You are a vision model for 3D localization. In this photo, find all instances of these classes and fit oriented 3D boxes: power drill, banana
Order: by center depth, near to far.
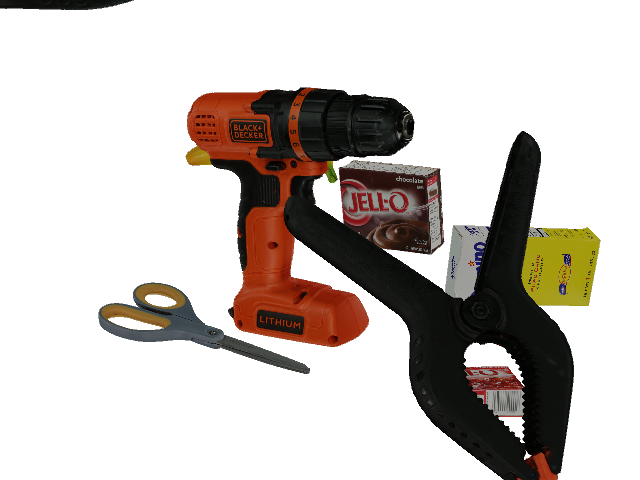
[{"bbox_3d":[-0.010,-0.020,0.786,0.185,0.188,0.057,7,19,34],"label":"power drill"},{"bbox_3d":[-0.067,-0.112,1.320,0.198,0.037,0.069,6,38,16],"label":"banana"}]

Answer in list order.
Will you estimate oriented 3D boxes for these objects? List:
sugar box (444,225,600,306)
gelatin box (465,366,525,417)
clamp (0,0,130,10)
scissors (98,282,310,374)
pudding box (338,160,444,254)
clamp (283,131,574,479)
[{"bbox_3d":[0.246,0.032,1.308,0.176,0.093,0.048,0,22,-10],"label":"sugar box"},{"bbox_3d":[0.139,0.139,0.991,0.089,0.030,0.073,1,9,-3],"label":"gelatin box"},{"bbox_3d":[-0.108,-0.158,0.599,0.171,0.039,0.120,-10,24,-25],"label":"clamp"},{"bbox_3d":[-0.102,0.078,0.986,0.202,0.016,0.096,9,29,4],"label":"scissors"},{"bbox_3d":[0.078,-0.038,1.168,0.114,0.090,0.039,7,24,31],"label":"pudding box"},{"bbox_3d":[0.075,0.043,0.610,0.164,0.210,0.036,-10,-19,-11],"label":"clamp"}]
